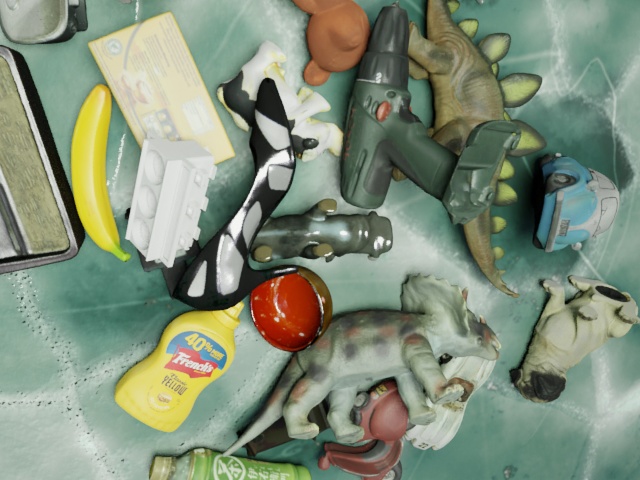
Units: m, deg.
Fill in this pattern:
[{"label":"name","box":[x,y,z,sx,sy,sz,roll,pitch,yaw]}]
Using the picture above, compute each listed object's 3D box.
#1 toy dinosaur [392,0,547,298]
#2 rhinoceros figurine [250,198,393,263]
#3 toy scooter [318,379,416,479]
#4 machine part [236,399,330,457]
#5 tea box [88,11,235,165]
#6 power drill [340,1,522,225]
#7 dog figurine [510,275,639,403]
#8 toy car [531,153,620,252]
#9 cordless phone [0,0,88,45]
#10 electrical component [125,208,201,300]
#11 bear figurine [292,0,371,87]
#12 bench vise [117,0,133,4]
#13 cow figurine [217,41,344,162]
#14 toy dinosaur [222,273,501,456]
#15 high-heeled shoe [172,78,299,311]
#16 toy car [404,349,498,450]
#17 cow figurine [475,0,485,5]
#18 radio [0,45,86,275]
[{"label":"toy dinosaur","box":[0.194,-0.133,0.705,0.199,0.105,0.470,-11,105,-14]},{"label":"rhinoceros figurine","box":[-0.001,-0.002,0.681,0.190,0.112,0.073,-3,75,-2]},{"label":"toy scooter","box":[0.068,0.288,0.789,0.135,0.075,0.183,5,106,-19]},{"label":"machine part","box":[-0.049,0.266,0.769,0.139,0.039,0.084,-19,113,-12]},{"label":"tea box","box":[-0.176,-0.156,0.612,0.098,0.068,0.169,-24,108,-9]},{"label":"power drill","box":[0.105,-0.124,0.582,0.086,0.208,0.231,-6,121,-45]},{"label":"dog figurine","box":[0.404,0.166,0.854,0.172,0.121,0.190,3,116,-13]},{"label":"toy car","box":[0.349,-0.051,0.734,0.103,0.162,0.109,10,123,15]},{"label":"cordless phone","box":[-0.271,-0.262,0.498,0.089,0.184,0.146,-5,104,-20]},{"label":"electrical component","box":[-0.185,0.009,0.661,0.075,0.048,0.119,-21,108,-10]},{"label":"bear figurine","box":[0.015,-0.268,0.593,0.120,0.132,0.195,-24,122,-9]},{"label":"bench vise","box":[-0.142,-0.342,0.539,0.224,0.129,0.240,15,81,-11]},{"label":"cow figurine","box":[-0.040,-0.146,0.653,0.098,0.068,0.167,-46,111,-2]},{"label":"toy dinosaur","box":[0.055,0.159,0.726,0.405,0.192,0.131,-11,142,1]},{"label":"high-heeled shoe","box":[-0.100,-0.048,0.590,0.145,0.086,0.248,-6,95,-12]},{"label":"toy car","box":[0.198,0.232,0.821,0.073,0.056,0.201,27,94,-20]},{"label":"cow figurine","box":[0.195,-0.337,0.608,0.195,0.085,0.127,-26,84,-46]},{"label":"radio","box":[-0.353,-0.079,0.576,0.131,0.073,0.229,-15,106,-12]}]
